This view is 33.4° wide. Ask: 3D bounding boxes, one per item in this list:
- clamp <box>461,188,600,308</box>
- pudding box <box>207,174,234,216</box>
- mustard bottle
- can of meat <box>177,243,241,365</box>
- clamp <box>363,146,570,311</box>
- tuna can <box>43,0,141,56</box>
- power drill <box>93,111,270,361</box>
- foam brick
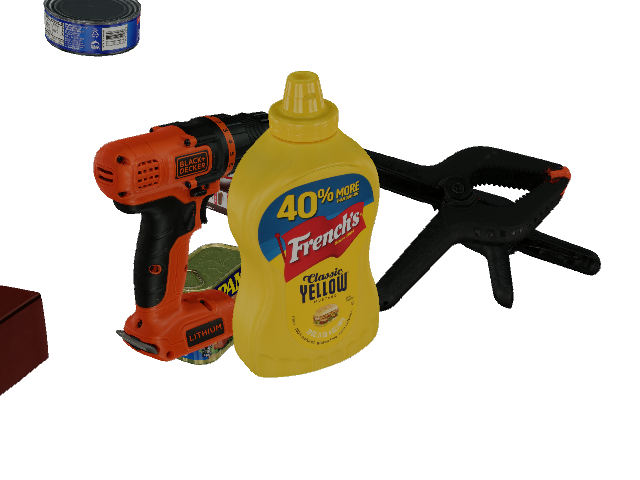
[{"bbox_3d":[0.197,-0.002,1.077,0.120,0.039,0.171,-8,42,-20],"label":"clamp"},{"bbox_3d":[-0.106,-0.076,1.294,0.090,0.039,0.113,20,39,26],"label":"pudding box"},{"bbox_3d":[-0.009,-0.011,0.656,0.096,0.192,0.058,-15,33,-23],"label":"mustard bottle"},{"bbox_3d":[-0.110,0.062,1.049,0.058,0.084,0.102,10,27,24],"label":"can of meat"},{"bbox_3d":[0.104,-0.022,0.850,0.209,0.164,0.036,-5,-35,-11],"label":"clamp"},{"bbox_3d":[-0.205,-0.197,0.960,0.086,0.034,0.086,5,32,-4],"label":"tuna can"},{"bbox_3d":[-0.101,-0.008,0.873,0.057,0.188,0.184,18,26,40],"label":"power drill"},{"bbox_3d":[-0.229,0.070,0.717,0.053,0.051,0.078,9,28,24],"label":"foam brick"}]
